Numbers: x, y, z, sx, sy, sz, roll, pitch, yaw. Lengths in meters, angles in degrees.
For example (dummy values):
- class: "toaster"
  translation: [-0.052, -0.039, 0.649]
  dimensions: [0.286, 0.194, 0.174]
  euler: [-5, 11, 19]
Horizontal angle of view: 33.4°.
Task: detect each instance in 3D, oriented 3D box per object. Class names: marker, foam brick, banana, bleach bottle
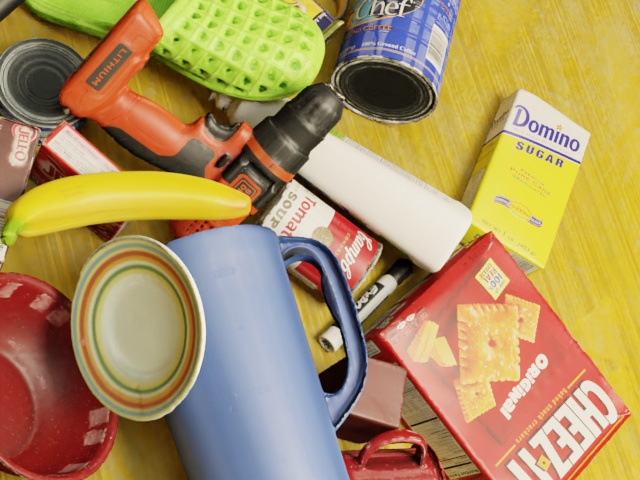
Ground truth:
- class: "marker"
  translation: [0.044, 0.056, 0.954]
  dimensions: [0.020, 0.020, 0.121]
  euler: [48, 59, -2]
- class: "foam brick"
  translation: [0.031, 0.133, 0.887]
  dimensions: [0.051, 0.078, 0.053]
  euler: [18, 65, -16]
- class: "banana"
  translation: [-0.149, -0.024, 0.789]
  dimensions: [0.197, 0.037, 0.070]
  euler: [-11, 42, -33]
- class: "bleach bottle"
  translation: [0.014, -0.066, 0.952]
  dimensions: [0.251, 0.102, 0.068]
  euler: [34, 96, 0]

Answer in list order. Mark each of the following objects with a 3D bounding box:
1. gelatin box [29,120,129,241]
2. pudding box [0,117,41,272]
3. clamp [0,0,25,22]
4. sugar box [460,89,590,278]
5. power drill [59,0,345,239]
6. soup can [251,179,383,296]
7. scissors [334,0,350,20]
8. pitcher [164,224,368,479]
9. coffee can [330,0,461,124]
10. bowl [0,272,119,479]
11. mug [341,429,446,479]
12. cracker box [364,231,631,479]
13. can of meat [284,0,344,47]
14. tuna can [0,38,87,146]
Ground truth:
- class: "gelatin box"
  translation: [-0.188, -0.044, 0.855]
  dimensions: [0.089, 0.073, 0.030]
  euler: [41, 61, -6]
- class: "pudding box"
  translation: [-0.247, -0.025, 0.811]
  dimensions: [0.039, 0.090, 0.113]
  euler: [18, 66, -15]
- class: "clamp"
  translation: [-0.314, -0.148, 0.852]
  dimensions: [0.164, 0.036, 0.210]
  euler: [2, 72, -14]
- class: "sugar box"
  translation: [0.199, -0.058, 1.052]
  dimensions: [0.093, 0.048, 0.176]
  euler: [31, 63, -11]
- class: "power drill"
  translation: [-0.098, -0.102, 0.858]
  dimensions: [0.184, 0.057, 0.187]
  euler: [-44, 108, 11]
- class: "soup can"
  translation: [-0.006, 0.001, 0.924]
  dimensions: [0.102, 0.069, 0.068]
  euler: [37, 61, -7]
- class: "scissors"
  translation: [0.034, -0.275, 1.075]
  dimensions: [0.201, 0.016, 0.096]
  euler: [-28, 86, -30]
- class: "pitcher"
  translation: [-0.048, 0.116, 0.806]
  dimensions: [0.144, 0.149, 0.243]
  euler: [2, 62, -52]
- class: "coffee can"
  translation: [0.075, -0.196, 1.014]
  dimensions: [0.102, 0.103, 0.140]
  euler: [23, 64, -15]
- class: "bowl"
  translation: [-0.220, 0.107, 0.771]
  dimensions: [0.162, 0.055, 0.162]
  euler: [44, 30, -35]
- class: "mug"
  translation: [0.050, 0.200, 0.854]
  dimensions: [0.081, 0.117, 0.093]
  euler: [2, 32, -19]
- class: "cracker box"
  translation: [0.153, 0.125, 0.948]
  dimensions: [0.164, 0.072, 0.214]
  euler: [-38, 90, -30]
- class: "can of meat"
  translation: [-0.042, -0.193, 0.987]
  dimensions: [0.084, 0.058, 0.102]
  euler: [43, 59, -2]
- class: "tuna can"
  translation: [-0.231, -0.124, 0.887]
  dimensions: [0.086, 0.034, 0.086]
  euler: [8, 68, -22]
